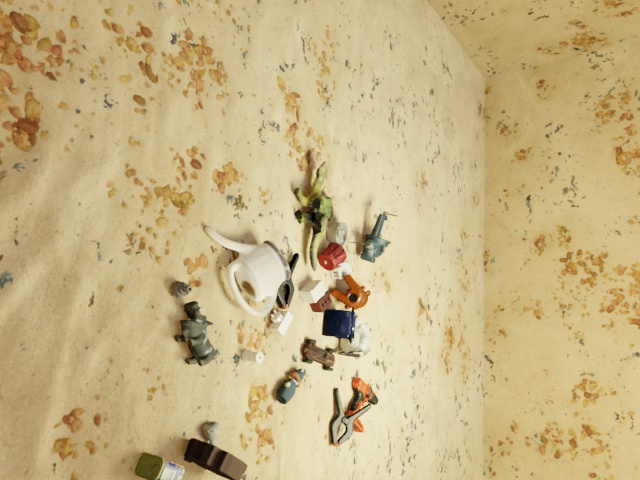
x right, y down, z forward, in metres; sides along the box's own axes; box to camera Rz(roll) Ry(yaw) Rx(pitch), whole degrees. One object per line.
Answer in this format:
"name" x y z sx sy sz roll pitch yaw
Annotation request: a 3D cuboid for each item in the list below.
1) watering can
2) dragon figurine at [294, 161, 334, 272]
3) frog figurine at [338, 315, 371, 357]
"watering can" -0.222 0.072 1.671 0.228 0.103 0.345 -35 106 -41
"dragon figurine" 0.006 -0.102 2.018 0.245 0.122 0.407 -20 110 -61
"frog figurine" 0.143 0.388 2.081 0.122 0.136 0.162 24 60 -33
